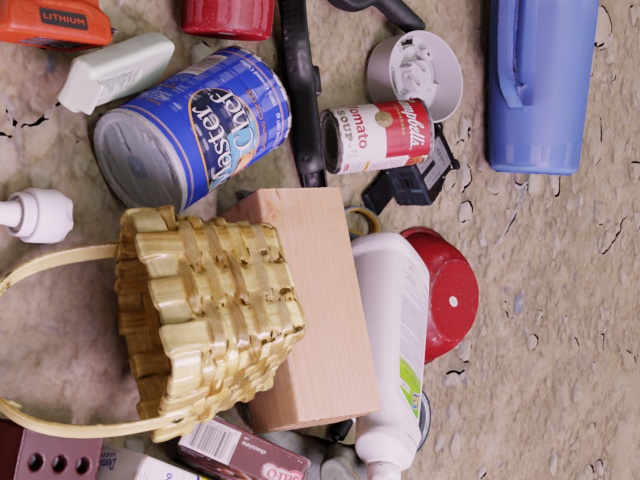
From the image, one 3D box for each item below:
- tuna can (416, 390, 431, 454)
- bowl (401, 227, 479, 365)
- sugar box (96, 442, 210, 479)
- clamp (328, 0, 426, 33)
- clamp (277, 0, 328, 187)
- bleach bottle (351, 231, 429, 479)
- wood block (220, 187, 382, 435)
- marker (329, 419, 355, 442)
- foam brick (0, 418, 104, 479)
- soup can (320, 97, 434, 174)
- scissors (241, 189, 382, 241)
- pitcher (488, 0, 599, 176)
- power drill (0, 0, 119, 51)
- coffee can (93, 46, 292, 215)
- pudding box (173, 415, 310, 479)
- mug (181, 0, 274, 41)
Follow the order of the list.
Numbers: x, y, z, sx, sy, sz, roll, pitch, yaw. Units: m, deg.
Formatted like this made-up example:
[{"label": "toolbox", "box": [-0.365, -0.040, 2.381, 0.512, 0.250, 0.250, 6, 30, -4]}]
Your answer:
[{"label": "tuna can", "box": [0.085, 0.198, 1.176, 0.085, 0.034, 0.086, -3, 94, -46]}, {"label": "bowl", "box": [0.131, 0.066, 1.202, 0.161, 0.055, 0.162, -3, 94, -45]}, {"label": "sugar box", "box": [-0.122, 0.221, 0.920, 0.176, 0.094, 0.048, 38, 65, -41]}, {"label": "clamp", "box": [0.054, -0.268, 1.118, 0.171, 0.039, 0.120, -19, 99, -39]}, {"label": "clamp", "box": [-0.017, -0.145, 1.004, 0.164, 0.036, 0.210, -81, 164, -89]}, {"label": "bleach bottle", "box": [0.063, 0.121, 1.041, 0.102, 0.068, 0.250, 48, 37, -43]}, {"label": "wood block", "box": [-0.021, 0.064, 0.967, 0.090, 0.090, 0.206, -3, 76, -32]}, {"label": "marker", "box": [0.046, 0.168, 1.145, 0.121, 0.020, 0.020, -52, 126, -31]}, {"label": "foam brick", "box": [-0.220, 0.173, 0.846, 0.078, 0.051, 0.053, 17, 80, -45]}, {"label": "soup can", "box": [0.056, -0.105, 1.081, 0.102, 0.069, 0.068, -9, 99, -17]}, {"label": "scissors", "box": [-0.007, 0.001, 1.084, 0.201, 0.016, 0.096, 1, 91, -46]}, {"label": "pitcher", "box": [0.256, -0.200, 1.271, 0.149, 0.145, 0.243, 2, 94, -12]}, {"label": "power drill", "box": [-0.222, -0.246, 0.819, 0.184, 0.057, 0.187, 1, 91, -46]}, {"label": "coffee can", "box": [-0.107, -0.092, 0.913, 0.140, 0.103, 0.103, -39, 118, -38]}, {"label": "pudding box", "box": [-0.070, 0.195, 0.939, 0.113, 0.090, 0.039, 26, 66, 1]}, {"label": "mug", "box": [-0.077, -0.223, 0.958, 0.117, 0.093, 0.081, -11, 107, -73]}]
